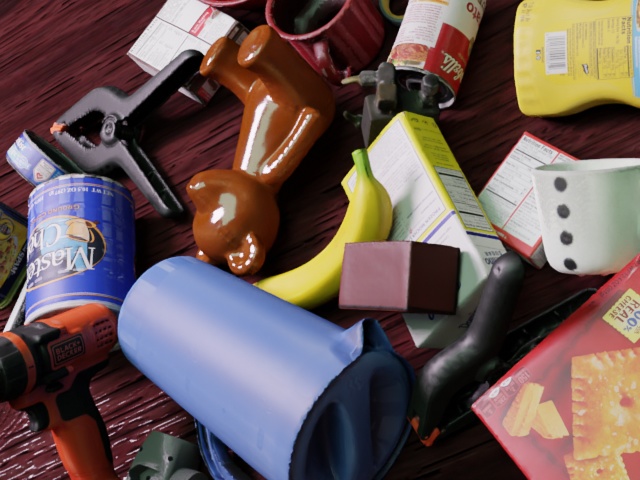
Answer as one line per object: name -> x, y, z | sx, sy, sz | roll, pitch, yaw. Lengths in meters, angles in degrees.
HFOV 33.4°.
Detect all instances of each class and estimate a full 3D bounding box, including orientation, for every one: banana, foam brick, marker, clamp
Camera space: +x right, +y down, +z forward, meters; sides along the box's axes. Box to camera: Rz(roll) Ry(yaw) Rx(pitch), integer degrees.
banana -> 0.005, 0.013, 0.880 | 0.198, 0.037, 0.070 | -50, 60, 36
foam brick -> 0.059, 0.029, 0.798 | 0.078, 0.052, 0.051 | -2, 83, 51
marker -> -0.293, 0.057, 1.075 | 0.020, 0.020, 0.121 | 10, 72, 34
clamp -> -0.198, -0.099, 1.077 | 0.210, 0.036, 0.164 | -2, 81, 39
clamp -> 0.118, 0.078, 0.764 | 0.171, 0.120, 0.039 | -46, 39, 12

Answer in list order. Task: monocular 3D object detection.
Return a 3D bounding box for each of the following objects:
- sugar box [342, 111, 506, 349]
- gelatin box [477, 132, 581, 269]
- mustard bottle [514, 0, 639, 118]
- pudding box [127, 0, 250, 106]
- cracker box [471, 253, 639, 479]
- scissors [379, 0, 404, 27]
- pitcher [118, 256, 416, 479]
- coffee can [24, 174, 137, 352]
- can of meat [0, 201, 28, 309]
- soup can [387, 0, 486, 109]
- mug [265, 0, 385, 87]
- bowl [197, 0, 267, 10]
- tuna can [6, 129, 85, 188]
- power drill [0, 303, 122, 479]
sugar box -> 0.085, -0.009, 0.853 | 0.093, 0.048, 0.176 | -51, 49, 35
gelatin box -> 0.169, -0.032, 0.843 | 0.073, 0.030, 0.089 | 35, 87, 39
mustard bottle -> 0.250, -0.148, 0.829 | 0.192, 0.058, 0.096 | 0, 91, 29
pudding box -> -0.134, -0.200, 1.100 | 0.114, 0.039, 0.090 | 33, 86, 39
cracker box -> 0.226, 0.138, 0.697 | 0.164, 0.072, 0.214 | -43, 53, 6
scissors -> 0.063, -0.272, 1.035 | 0.096, 0.016, 0.202 | -49, 52, 1
pitcher -> -0.055, 0.112, 0.849 | 0.243, 0.145, 0.149 | 26, 63, 40
coffee can -> -0.222, 0.024, 0.998 | 0.103, 0.102, 0.140 | -20, 57, 21
can of meat -> -0.340, 0.008, 1.087 | 0.058, 0.083, 0.102 | 21, 78, 36
soup can -> 0.100, -0.175, 0.932 | 0.069, 0.068, 0.102 | 9, 70, 33
mug -> 0.010, -0.193, 0.984 | 0.093, 0.081, 0.117 | -20, 58, 21
bowl -> -0.062, -0.293, 1.093 | 0.162, 0.055, 0.162 | -13, 60, 24
tuna can -> -0.277, -0.073, 1.089 | 0.034, 0.086, 0.086 | -49, 52, 3
power drill -> -0.224, 0.160, 0.862 | 0.057, 0.184, 0.188 | 2, 106, 38
